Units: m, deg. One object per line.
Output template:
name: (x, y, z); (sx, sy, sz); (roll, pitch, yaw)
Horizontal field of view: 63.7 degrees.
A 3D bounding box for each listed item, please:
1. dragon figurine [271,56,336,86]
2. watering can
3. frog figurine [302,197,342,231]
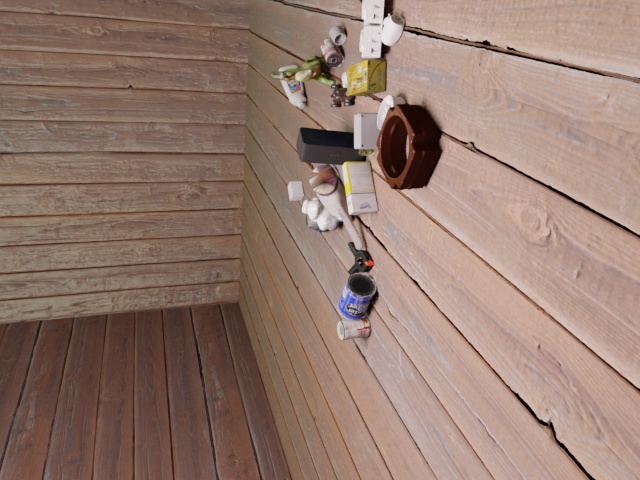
dragon figurine: (-0.079, -0.681, 2.065); (0.416, 0.243, 0.120); (-134, 40, -61)
watering can: (0.063, -0.135, 1.839); (0.220, 0.103, 0.355); (52, -168, -44)
frog figurine: (0.006, -0.100, 1.994); (0.121, 0.160, 0.139); (127, 136, -65)
